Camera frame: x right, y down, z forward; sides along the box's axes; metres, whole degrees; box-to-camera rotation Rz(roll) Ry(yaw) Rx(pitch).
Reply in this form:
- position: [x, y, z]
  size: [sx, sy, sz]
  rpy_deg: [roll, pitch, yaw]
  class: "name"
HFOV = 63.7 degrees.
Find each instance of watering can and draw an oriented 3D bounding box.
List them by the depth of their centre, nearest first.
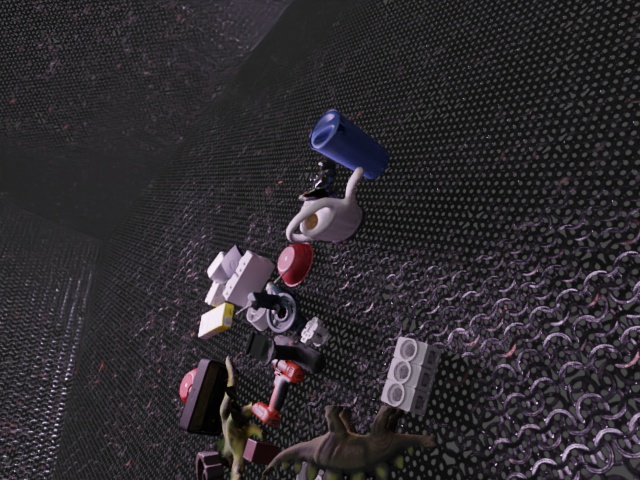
- position: [0.056, -0.083, 1.511]
  size: [0.343, 0.106, 0.223]
  rpy_deg: [-38, -31, 30]
  class: "watering can"

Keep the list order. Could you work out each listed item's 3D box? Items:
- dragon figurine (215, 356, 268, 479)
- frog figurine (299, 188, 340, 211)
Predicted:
- position: [-0.281, 0.583, 1.585]
  size: [0.121, 0.240, 0.418]
  rpy_deg: [20, 21, -29]
  class: "dragon figurine"
- position: [0.005, -0.085, 1.688]
  size: [0.137, 0.156, 0.125]
  rpy_deg: [-3, 31, 11]
  class: "frog figurine"
